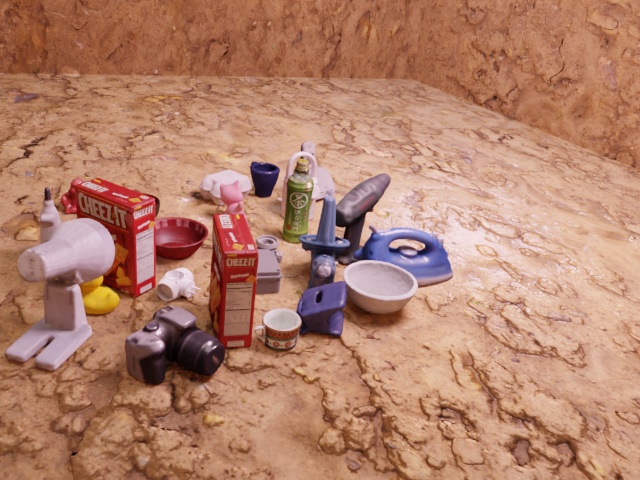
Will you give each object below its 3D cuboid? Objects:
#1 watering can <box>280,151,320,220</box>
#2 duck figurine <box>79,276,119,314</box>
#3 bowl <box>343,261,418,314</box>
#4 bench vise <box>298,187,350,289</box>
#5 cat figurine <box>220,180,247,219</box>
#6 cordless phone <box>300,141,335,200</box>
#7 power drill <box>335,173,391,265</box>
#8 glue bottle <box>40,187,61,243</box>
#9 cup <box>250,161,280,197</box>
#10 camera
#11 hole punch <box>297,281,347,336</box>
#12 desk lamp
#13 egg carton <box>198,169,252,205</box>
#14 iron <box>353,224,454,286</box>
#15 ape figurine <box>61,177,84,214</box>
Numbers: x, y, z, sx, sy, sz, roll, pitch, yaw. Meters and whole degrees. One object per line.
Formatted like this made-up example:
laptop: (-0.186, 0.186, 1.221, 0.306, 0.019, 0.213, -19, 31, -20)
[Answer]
watering can: (-0.051, -0.155, 1.630, 0.172, 0.194, 0.101, 28, 33, 35)
duck figurine: (-0.455, 0.095, 1.152, 0.104, 0.086, 0.078, 15, 28, 15)
bowl: (0.129, 0.116, 1.278, 0.167, 0.075, 0.167, 6, 27, -3)
bench vise: (0.023, 0.004, 1.309, 0.122, 0.220, 0.207, -3, 29, -19)
cat figurine: (-0.235, -0.104, 1.566, 0.067, 0.118, 0.127, -5, 30, -24)
cordless phone: (-0.015, -0.219, 1.777, 0.093, 0.185, 0.148, 25, 32, 31)
power drill: (0.100, -0.050, 1.449, 0.075, 0.208, 0.230, 22, 30, 26)
glue bottle: (-0.599, -0.036, 1.274, 0.037, 0.173, 0.078, 1, 27, -12)
cup: (-0.180, -0.186, 1.768, 0.092, 0.095, 0.117, -15, 35, -38)
camera: (-0.247, 0.187, 1.011, 0.136, 0.101, 0.143, 21, 30, 24)
hole punch: (0.004, 0.137, 1.186, 0.101, 0.091, 0.108, 7, 27, -1)
desk lamp: (-0.463, 0.085, 1.028, 0.118, 0.213, 0.203, 11, 27, 7)
egg carton: (-0.281, -0.159, 1.715, 0.107, 0.069, 0.151, 24, 31, 29)
iron: (0.220, 0.028, 1.401, 0.259, 0.141, 0.118, 1, 28, -13)
ape figurine: (-0.643, -0.121, 1.520, 0.077, 0.092, 0.076, 10, 27, 5)
